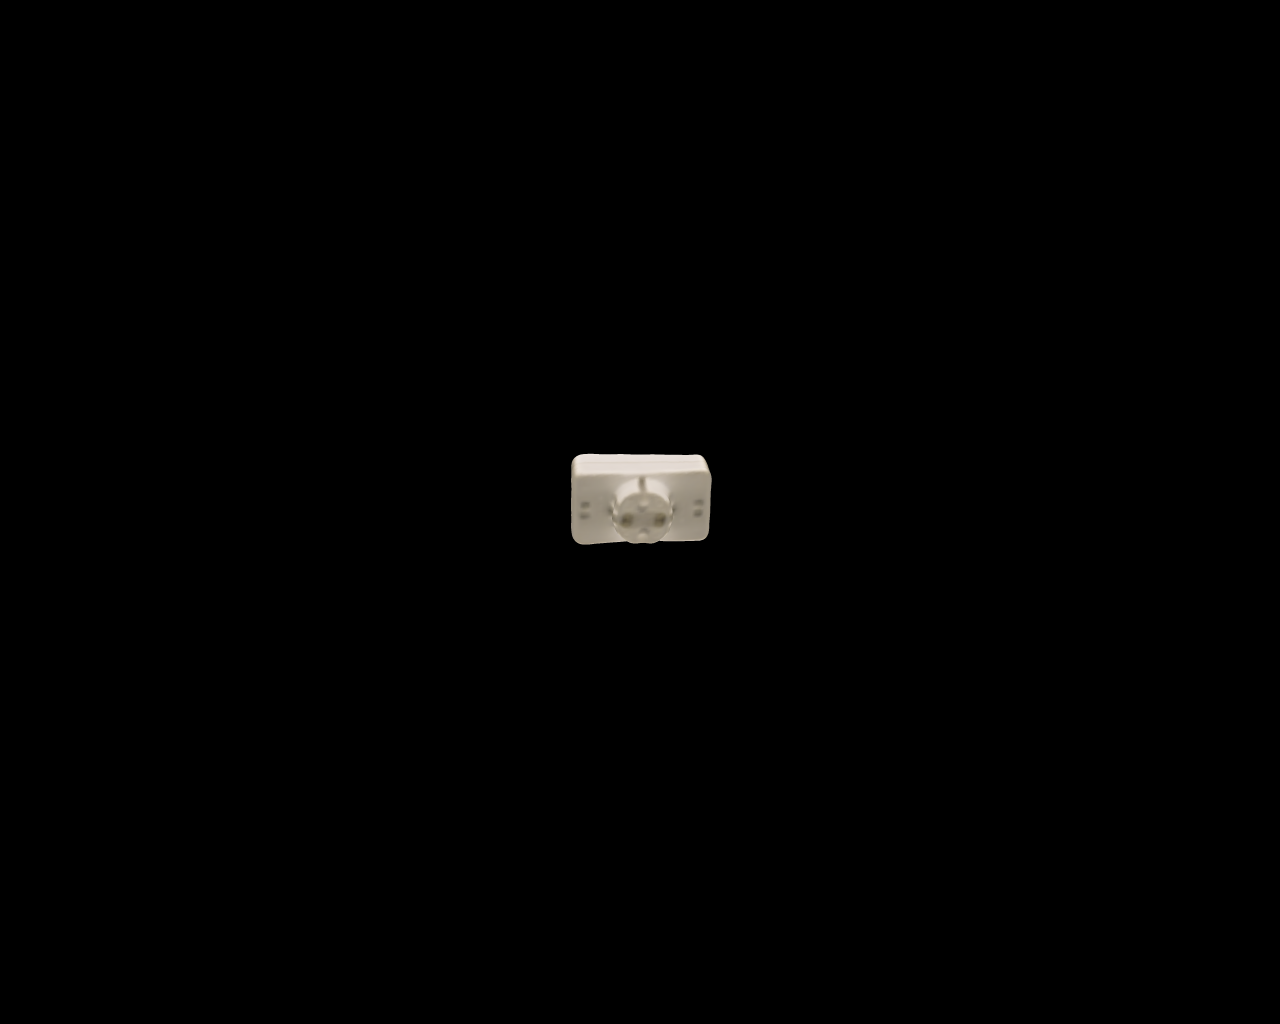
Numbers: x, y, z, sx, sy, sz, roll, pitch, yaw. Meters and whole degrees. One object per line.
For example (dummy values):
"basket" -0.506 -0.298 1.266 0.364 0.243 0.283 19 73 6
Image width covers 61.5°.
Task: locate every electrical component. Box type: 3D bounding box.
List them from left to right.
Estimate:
"electrical component" 0.001 -0.003 0.650 0.083 0.047 0.076 -1 20 -2
